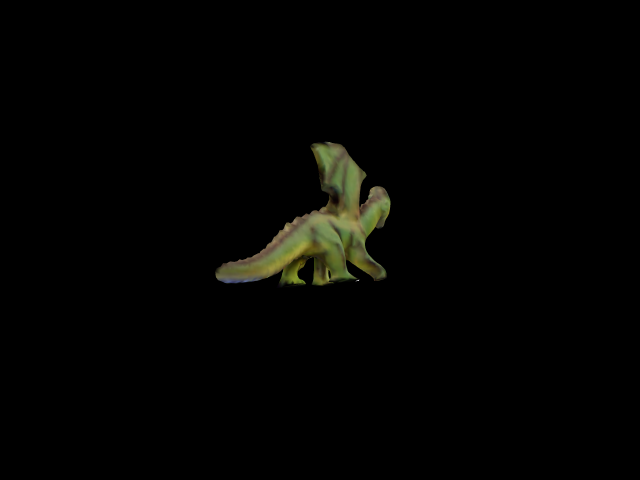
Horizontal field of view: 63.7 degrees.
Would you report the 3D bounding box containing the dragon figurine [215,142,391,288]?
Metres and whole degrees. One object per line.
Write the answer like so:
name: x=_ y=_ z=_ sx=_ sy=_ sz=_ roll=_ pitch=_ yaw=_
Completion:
dragon figurine: x=0.003 y=-0.043 z=0.850 sx=0.121 sy=0.244 sz=0.409 roll=-7 pitch=-10 yaw=39
